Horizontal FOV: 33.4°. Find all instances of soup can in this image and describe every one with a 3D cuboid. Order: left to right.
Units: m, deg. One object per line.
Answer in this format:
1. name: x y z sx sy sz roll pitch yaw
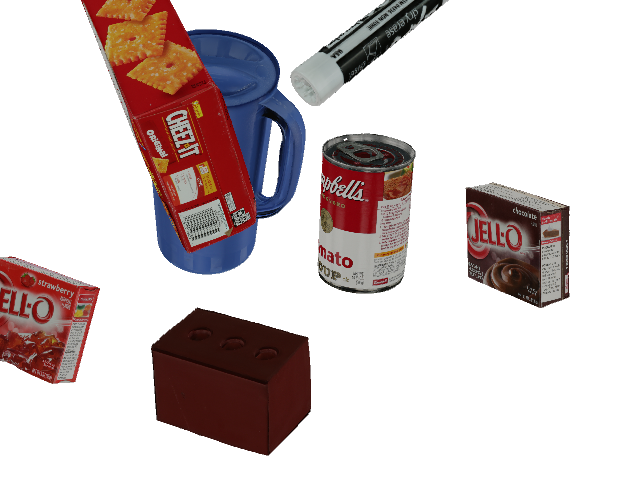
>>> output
1. soup can: 0.033 -0.020 0.793 0.068 0.102 0.068 2 26 -1

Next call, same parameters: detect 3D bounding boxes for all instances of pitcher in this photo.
1. pitcher: -0.106 -0.079 1.095 0.144 0.243 0.149 -7 44 -15

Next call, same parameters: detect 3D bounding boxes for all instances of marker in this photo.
1. marker: 0.036 -0.102 0.480 0.121 0.020 0.020 -41 16 -20

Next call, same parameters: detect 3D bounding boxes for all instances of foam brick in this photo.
1. foam brick: -0.051 0.080 0.615 0.078 0.051 0.052 13 28 22

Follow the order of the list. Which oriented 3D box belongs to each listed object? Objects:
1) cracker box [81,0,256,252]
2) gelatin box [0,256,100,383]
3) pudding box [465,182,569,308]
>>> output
1. cracker box: -0.127 -0.123 0.865 0.072 0.214 0.164 -22 -38 -7
2. gelatin box: -0.212 0.057 0.784 0.089 0.073 0.030 17 3 25
3. pudding box: 0.178 0.002 0.973 0.039 0.090 0.114 -14 19 -27
